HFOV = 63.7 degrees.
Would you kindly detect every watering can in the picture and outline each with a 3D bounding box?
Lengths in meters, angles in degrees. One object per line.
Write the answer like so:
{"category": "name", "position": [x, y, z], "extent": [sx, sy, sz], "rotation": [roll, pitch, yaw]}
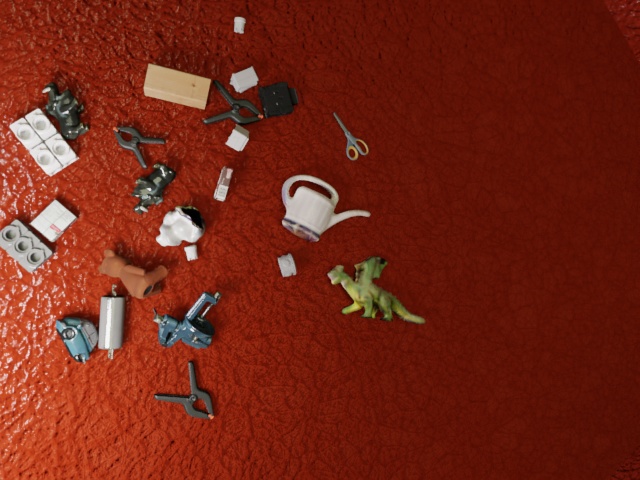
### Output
{"category": "watering can", "position": [0.006, -0.095, 1.884], "extent": [0.346, 0.104, 0.226], "rotation": [28, 82, -14]}

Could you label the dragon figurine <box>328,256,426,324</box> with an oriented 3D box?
{"category": "dragon figurine", "position": [0.215, 0.181, 1.941], "extent": [0.410, 0.121, 0.245], "rotation": [9, 78, -17]}

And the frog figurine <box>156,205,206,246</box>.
{"category": "frog figurine", "position": [-0.475, -0.037, 1.760], "extent": [0.136, 0.125, 0.157], "rotation": [35, 116, -21]}
